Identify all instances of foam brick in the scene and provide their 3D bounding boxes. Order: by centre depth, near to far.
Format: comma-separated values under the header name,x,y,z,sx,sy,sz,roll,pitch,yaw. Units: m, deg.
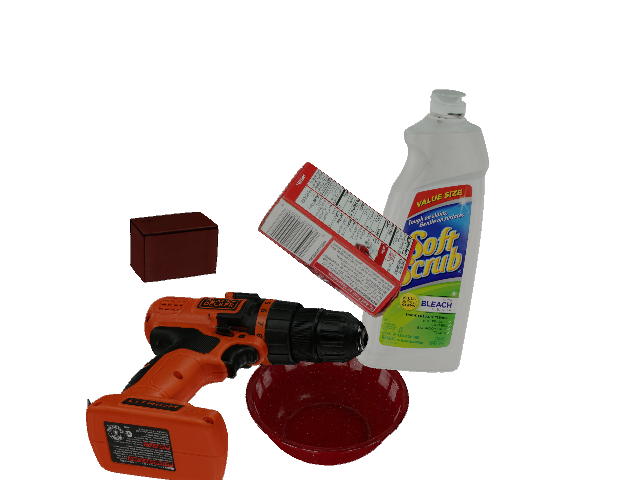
name,x,y,z,sx,sy,sz,roll,pitch,yaw
foam brick,-0.148,0.005,1.071,0.078,0.051,0.053,-7,21,-24

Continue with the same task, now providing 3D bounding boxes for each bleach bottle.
name,x,y,z,sx,sy,sz,roll,pitch,yaw
bleach bottle,0.092,-0.009,0.952,0.102,0.251,0.068,4,19,-2

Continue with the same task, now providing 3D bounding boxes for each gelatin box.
name,x,y,z,sx,sy,sz,roll,pitch,yaw
gelatin box,0.012,-0.002,0.642,0.089,0.030,0.073,37,24,-3

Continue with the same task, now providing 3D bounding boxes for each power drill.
name,x,y,z,sx,sy,sz,roll,pitch,yaw
power drill,-0.072,0.102,0.791,0.185,0.057,0.187,1,24,19

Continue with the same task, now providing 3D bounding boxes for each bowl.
name,x,y,z,sx,sy,sz,roll,pitch,yaw
bowl,0.007,0.172,1.066,0.162,0.055,0.162,0,33,0
